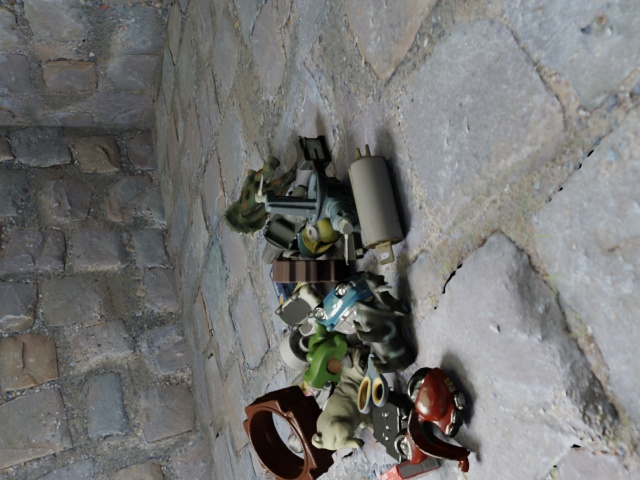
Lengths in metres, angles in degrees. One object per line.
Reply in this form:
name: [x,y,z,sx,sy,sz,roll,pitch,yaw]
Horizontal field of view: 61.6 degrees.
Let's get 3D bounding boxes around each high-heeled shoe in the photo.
high-heeled shoe: [-0.077,-0.003,1.483,0.249,0.086,0.145,7,71,48]

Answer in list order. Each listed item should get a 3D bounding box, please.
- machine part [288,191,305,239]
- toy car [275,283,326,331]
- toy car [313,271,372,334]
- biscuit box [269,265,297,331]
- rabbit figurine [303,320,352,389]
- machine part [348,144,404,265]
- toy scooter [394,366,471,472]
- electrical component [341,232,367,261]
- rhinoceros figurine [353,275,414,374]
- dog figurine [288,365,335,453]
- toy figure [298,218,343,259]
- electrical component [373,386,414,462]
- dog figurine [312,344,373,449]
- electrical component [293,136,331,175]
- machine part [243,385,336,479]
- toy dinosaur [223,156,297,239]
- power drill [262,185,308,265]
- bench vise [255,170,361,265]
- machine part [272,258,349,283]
machine part: [-0.069,-0.061,1.462,0.084,0.039,0.139,-61,39,37]
toy car: [-0.049,0.162,1.287,0.073,0.056,0.201,44,147,0]
toy car: [0.067,0.145,1.158,0.103,0.109,0.161,52,133,14]
biscuit box: [-0.082,0.152,1.498,0.062,0.059,0.203,112,144,-45]
rabbit figurine: [0.010,0.255,1.263,0.170,0.121,0.159,-153,66,-71]
machine part: [0.108,-0.072,1.043,0.079,0.079,0.243,142,120,-60]
toy scooter: [0.204,0.315,0.913,0.135,0.075,0.183,23,106,40]
electrical component: [0.074,0.013,1.192,0.094,0.021,0.063,166,99,-65]
rhinoceros figurine: [0.122,0.162,1.025,0.073,0.112,0.190,-32,-76,-88]
dog figurine: [-0.019,0.442,1.372,0.109,0.191,0.219,24,150,27]
toy figure: [-0.003,-0.007,1.286,0.082,0.089,0.180,62,157,15]
electrical component: [0.156,0.359,1.045,0.134,0.058,0.114,-178,82,-65]
dog figurine: [0.049,0.328,1.139,0.121,0.172,0.190,-11,92,53]
electrical component: [-0.014,-0.191,1.284,0.048,0.075,0.119,-45,57,57]
machine part: [-0.074,0.445,1.223,0.201,0.087,0.201,-28,87,42]
toy dinosaur: [-0.166,-0.110,1.471,0.192,0.131,0.405,-67,13,-14]
power drill: [-0.084,-0.025,1.316,0.232,0.086,0.207,-59,-3,5]
bench vise: [-0.015,-0.072,1.138,0.224,0.241,0.128,-100,17,-49]
machine part: [-0.022,0.069,1.237,0.179,0.179,0.056,175,95,-65]
